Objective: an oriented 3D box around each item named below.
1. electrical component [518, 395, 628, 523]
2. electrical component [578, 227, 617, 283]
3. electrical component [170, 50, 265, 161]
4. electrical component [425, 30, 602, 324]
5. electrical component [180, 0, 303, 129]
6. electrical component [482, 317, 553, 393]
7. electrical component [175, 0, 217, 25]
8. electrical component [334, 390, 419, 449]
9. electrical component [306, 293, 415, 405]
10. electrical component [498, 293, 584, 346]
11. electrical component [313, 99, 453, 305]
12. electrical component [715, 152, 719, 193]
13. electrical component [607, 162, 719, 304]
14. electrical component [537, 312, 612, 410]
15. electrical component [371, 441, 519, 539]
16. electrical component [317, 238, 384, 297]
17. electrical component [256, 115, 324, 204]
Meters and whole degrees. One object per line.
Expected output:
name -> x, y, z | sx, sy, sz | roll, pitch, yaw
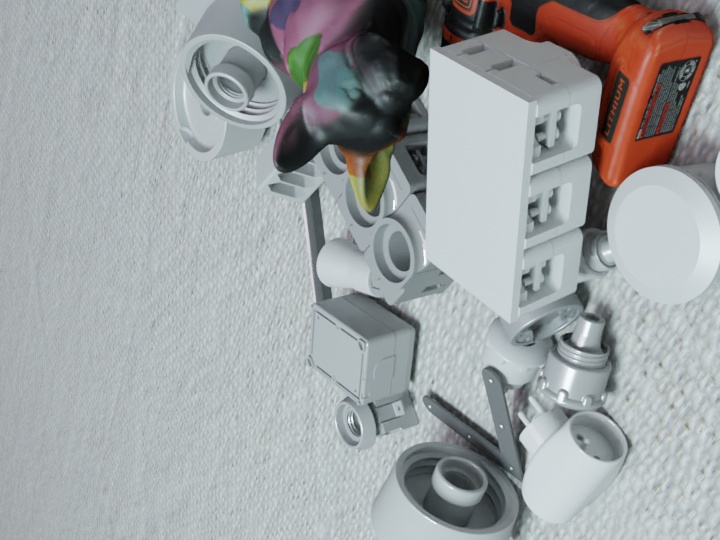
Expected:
electrical component -> 0.139, 0.124, 0.754 | 0.079, 0.043, 0.077 | 54, 140, 29
electrical component -> 0.153, -0.011, 0.697 | 0.061, 0.035, 0.035 | -13, 90, 53
electrical component -> -0.129, -0.161, 1.022 | 0.108, 0.060, 0.108 | 23, 119, 49
electrical component -> 0.092, -0.058, 0.656 | 0.089, 0.062, 0.150 | 41, 142, 43
electrical component -> -0.099, -0.167, 0.904 | 0.108, 0.060, 0.108 | 18, 143, 14
electrical component -> 0.109, 0.066, 0.778 | 0.048, 0.048, 0.062 | 53, 146, 30
electrical component -> -0.079, -0.252, 0.895 | 0.089, 0.061, 0.150 | 36, 143, -10
electrical component -> 0.012, 0.126, 0.923 | 0.066, 0.055, 0.048 | -29, 77, 54
electrical component -> -0.001, 0.062, 0.915 | 0.096, 0.061, 0.061 | 32, 126, 46
electrical component -> 0.118, 0.019, 0.739 | 0.055, 0.055, 0.047 | -52, 55, 48
electrical component -> 0.027, -0.060, 0.835 | 0.150, 0.062, 0.089 | 63, 143, 19
electrical component -> 0.234, -0.059, 0.532 | 0.138, 0.074, 0.052 | -20, 84, 55
electrical component -> 0.189, -0.023, 0.627 | 0.080, 0.051, 0.080 | 23, 119, 50
electrical component -> 0.148, 0.060, 0.721 | 0.048, 0.048, 0.062 | 34, 120, 45
electrical component -> 0.068, 0.177, 0.819 | 0.108, 0.108, 0.060 | 45, 128, 38
electrical component -> 0.000, 0.000, 0.912 | 0.065, 0.044, 0.044 | 18, 115, 46
electrical component -> -0.052, -0.114, 0.940 | 0.083, 0.047, 0.075 | -42, 44, 46
